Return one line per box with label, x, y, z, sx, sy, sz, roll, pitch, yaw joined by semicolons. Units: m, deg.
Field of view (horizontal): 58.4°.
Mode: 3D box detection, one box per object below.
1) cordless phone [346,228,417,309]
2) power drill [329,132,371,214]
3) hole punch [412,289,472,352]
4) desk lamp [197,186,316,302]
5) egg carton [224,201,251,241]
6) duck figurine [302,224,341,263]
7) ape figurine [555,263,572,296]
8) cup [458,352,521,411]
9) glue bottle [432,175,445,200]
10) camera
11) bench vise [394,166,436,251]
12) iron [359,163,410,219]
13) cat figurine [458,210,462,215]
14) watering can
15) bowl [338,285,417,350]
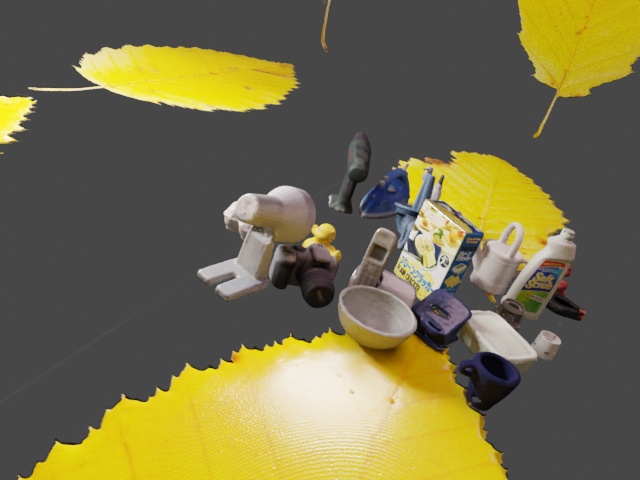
cordless phone;0.146;0.077;1.225;0.147;0.185;0.094;24;26;9
power drill;0.093;-0.194;1.681;0.076;0.208;0.229;16;26;-8
hole punch;0.257;0.170;1.233;0.101;0.091;0.108;-11;40;-46
desk lamp;-0.120;-0.005;1.160;0.117;0.213;0.204;33;29;26
egg carton;-0.156;-0.052;1.391;0.107;0.069;0.151;31;28;21
duck figurine;0.013;0.005;1.381;0.104;0.086;0.078;35;30;27
ape figurine;0.702;0.105;1.673;0.076;0.092;0.078;30;28;20
cup;0.301;0.269;1.069;0.118;0.095;0.091;14;27;-13
glue bottle;0.347;-0.123;1.765;0.037;0.173;0.078;25;26;11
camera;-0.023;0.071;1.212;0.143;0.101;0.136;11;27;-17
bench vise;0.286;-0.081;1.588;0.122;0.220;0.207;7;29;-24
iron;0.207;-0.156;1.767;0.118;0.141;0.259;29;27;18
cat figurine;0.384;-0.045;1.704;0.127;0.118;0.067;33;29;24
watering can;0.477;0.041;1.519;0.173;0.194;0.100;7;29;-26
bowl;0.105;0.167;1.149;0.167;0.075;0.167;16;26;-8
